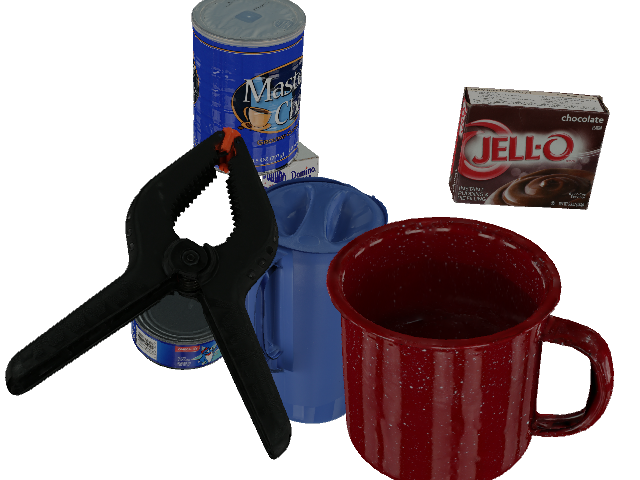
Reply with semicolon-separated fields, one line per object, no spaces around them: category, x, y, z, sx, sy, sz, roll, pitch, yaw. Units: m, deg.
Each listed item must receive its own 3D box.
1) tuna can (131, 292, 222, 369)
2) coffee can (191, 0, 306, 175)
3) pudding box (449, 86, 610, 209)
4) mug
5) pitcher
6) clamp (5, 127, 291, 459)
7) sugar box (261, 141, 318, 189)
tuna can;-0.111;0.064;0.866;0.086;0.034;0.086;5;40;-5
coffee can;-0.068;-0.146;0.994;0.103;0.140;0.103;3;36;-2
pudding box;0.165;-0.074;0.855;0.113;0.090;0.039;2;36;-2
mug;0.061;0.050;0.442;0.117;0.081;0.093;9;34;18
pitcher;-0.013;0.071;1.080;0.149;0.243;0.145;-3;35;-8
clamp;-0.071;0.026;0.645;0.164;0.210;0.036;20;-30;2
sugar box;-0.037;-0.029;1.270;0.048;0.176;0.093;-12;26;-20
